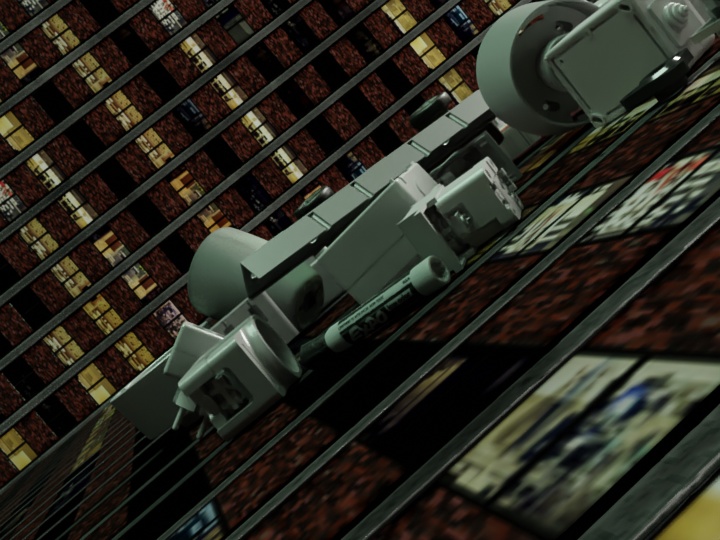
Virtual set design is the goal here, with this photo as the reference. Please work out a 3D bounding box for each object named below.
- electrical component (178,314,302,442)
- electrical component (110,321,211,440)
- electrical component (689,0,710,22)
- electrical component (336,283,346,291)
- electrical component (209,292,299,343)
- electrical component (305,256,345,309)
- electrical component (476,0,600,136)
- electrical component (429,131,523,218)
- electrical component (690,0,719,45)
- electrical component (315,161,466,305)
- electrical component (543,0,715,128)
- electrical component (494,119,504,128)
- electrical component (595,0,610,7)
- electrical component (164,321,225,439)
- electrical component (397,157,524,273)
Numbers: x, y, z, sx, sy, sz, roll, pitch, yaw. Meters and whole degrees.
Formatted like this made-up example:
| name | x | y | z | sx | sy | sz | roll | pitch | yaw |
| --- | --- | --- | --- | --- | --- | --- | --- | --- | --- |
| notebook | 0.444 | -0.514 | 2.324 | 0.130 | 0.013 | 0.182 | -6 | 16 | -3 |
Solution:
| name | x | y | z | sx | sy | sz | roll | pitch | yaw |
| --- | --- | --- | --- | --- | --- | --- | --- | --- | --- |
| electrical component | -0.076 | 0.067 | 0.713 | 0.056 | 0.050 | 0.089 | -39 | 4 | 6 |
| electrical component | -0.156 | 0.102 | 0.937 | 0.108 | 0.060 | 0.108 | -39 | 5 | 4 |
| electrical component | 0.242 | -0.217 | 0.794 | 0.052 | 0.073 | 0.138 | -35 | 6 | 42 |
| electrical component | 0.000 | 0.000 | 0.834 | 0.040 | 0.040 | 0.046 | -40 | 10 | -4 |
| electrical component | -0.098 | 0.066 | 0.855 | 0.089 | 0.055 | 0.050 | -41 | 5 | -25 |
| electrical component | -0.039 | -0.011 | 1.001 | 0.066 | 0.076 | 0.047 | -40 | 5 | -1 |
| electrical component | 0.141 | -0.148 | 0.781 | 0.099 | 0.099 | 0.064 | -40 | 11 | -6 |
| electrical component | 0.079 | -0.065 | 0.815 | 0.064 | 0.042 | 0.081 | -46 | 7 | -31 |
| electrical component | 0.214 | -0.167 | 0.601 | 0.081 | 0.063 | 0.042 | -42 | 4 | -23 |
| electrical component | 0.020 | -0.016 | 0.731 | 0.096 | 0.061 | 0.061 | -44 | 0 | 24 |
| electrical component | 0.180 | -0.148 | 0.695 | 0.061 | 0.061 | 0.096 | -43 | 6 | -37 |
| electrical component | 0.096 | -0.119 | 1.056 | 0.089 | 0.061 | 0.150 | -38 | 5 | 17 |
| electrical component | 0.195 | -0.177 | 0.848 | 0.061 | 0.061 | 0.096 | -38 | 5 | 16 |
| electrical component | -0.113 | 0.085 | 0.790 | 0.047 | 0.066 | 0.076 | 175 | 117 | -82 |
| electrical component | 0.063 | -0.034 | 0.647 | 0.064 | 0.042 | 0.081 | -36 | 6 | 20 |
